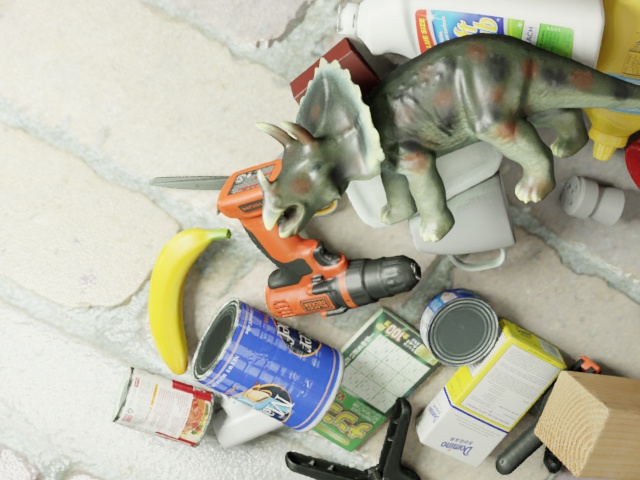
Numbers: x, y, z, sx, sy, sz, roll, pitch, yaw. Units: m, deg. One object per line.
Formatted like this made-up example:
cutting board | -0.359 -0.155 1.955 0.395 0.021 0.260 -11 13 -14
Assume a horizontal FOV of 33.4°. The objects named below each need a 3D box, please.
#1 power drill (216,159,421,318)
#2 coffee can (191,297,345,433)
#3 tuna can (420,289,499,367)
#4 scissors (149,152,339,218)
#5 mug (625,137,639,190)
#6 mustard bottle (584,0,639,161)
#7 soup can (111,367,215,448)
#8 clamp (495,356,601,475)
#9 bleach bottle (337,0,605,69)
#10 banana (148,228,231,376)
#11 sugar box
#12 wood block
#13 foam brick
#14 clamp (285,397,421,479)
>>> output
power drill | -0.007 0.001 1.111 0.185 0.057 0.187 -14 124 28
coffee can | -0.058 0.140 1.188 0.140 0.103 0.103 29 111 -18
tuna can | 0.158 0.100 1.219 0.086 0.034 0.086 -4 110 -12
scissors | -0.071 -0.076 1.126 0.201 0.016 0.096 14 113 -13
mug | 0.373 -0.083 1.119 0.081 0.117 0.093 -34 78 -9
mustard bottle | 0.317 -0.171 1.090 0.096 0.058 0.192 4 117 -16
soup can | -0.180 0.192 1.223 0.102 0.068 0.069 20 113 -15
clamp | 0.291 0.220 1.292 0.120 0.039 0.171 20 109 -52
bleach bottle | 0.143 -0.200 1.044 0.251 0.068 0.102 5 130 5
banana | -0.156 0.060 1.166 0.070 0.037 0.198 30 121 17
sugar box | 0.201 0.184 1.268 0.093 0.048 0.176 29 114 -23
wood block | 0.368 0.219 1.243 0.205 0.091 0.090 10 110 -28
foam brick | 0.016 -0.156 1.073 0.078 0.051 0.053 -37 114 13
clamp | 0.077 0.288 1.309 0.165 0.036 0.210 -32 121 9
